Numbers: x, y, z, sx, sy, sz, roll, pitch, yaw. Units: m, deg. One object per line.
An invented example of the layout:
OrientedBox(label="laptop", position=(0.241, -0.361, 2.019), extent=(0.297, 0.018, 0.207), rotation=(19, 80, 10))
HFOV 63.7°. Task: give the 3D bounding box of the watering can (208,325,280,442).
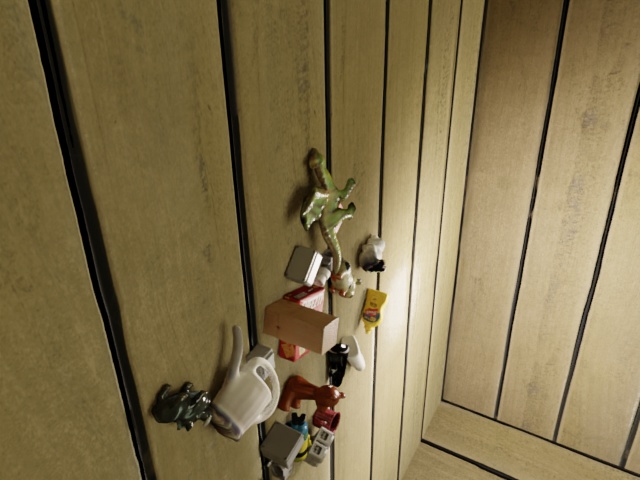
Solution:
OrientedBox(label="watering can", position=(-0.222, 0.405, 1.405), extent=(0.228, 0.104, 0.340), rotation=(-48, 132, -30))

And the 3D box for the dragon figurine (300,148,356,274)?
OrientedBox(label="dragon figurine", position=(0.005, -0.081, 1.611), extent=(0.243, 0.122, 0.409), rotation=(-4, 96, -55))

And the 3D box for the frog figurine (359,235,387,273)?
OrientedBox(label="frog figurine", position=(0.211, 0.049, 2.106), extent=(0.135, 0.122, 0.163), rotation=(39, 31, -51))
